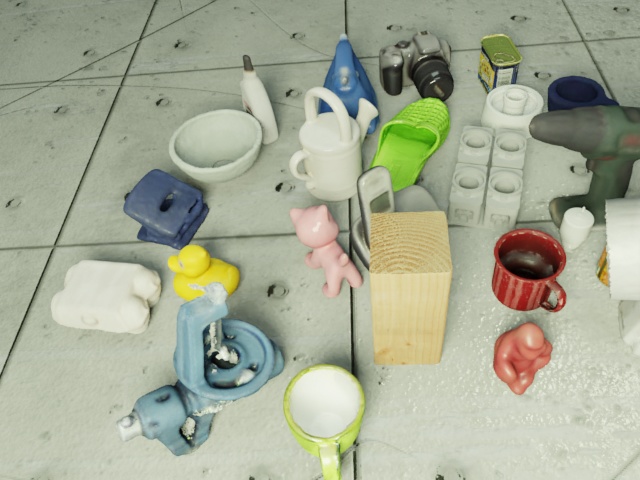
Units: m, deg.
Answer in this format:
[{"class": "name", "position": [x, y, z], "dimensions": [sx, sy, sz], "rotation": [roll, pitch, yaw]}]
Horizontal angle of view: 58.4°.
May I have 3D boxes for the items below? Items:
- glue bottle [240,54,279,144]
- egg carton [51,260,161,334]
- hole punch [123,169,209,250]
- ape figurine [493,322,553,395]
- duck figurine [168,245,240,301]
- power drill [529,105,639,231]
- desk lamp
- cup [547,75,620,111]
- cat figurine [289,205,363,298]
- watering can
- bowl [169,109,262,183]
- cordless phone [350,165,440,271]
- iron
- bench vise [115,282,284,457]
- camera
[{"class": "glue bottle", "position": [-0.118, -0.260, 1.042], "dimensions": [0.037, 0.173, 0.078], "rotation": [-31, 53, -18]}, {"class": "egg carton", "position": [-0.313, 0.085, 0.841], "dimensions": [0.150, 0.069, 0.107], "rotation": [3, 50, 10]}, {"class": "hole punch", "position": [-0.248, -0.053, 0.936], "dimensions": [0.101, 0.091, 0.109], "rotation": [12, 52, 17]}, {"class": "ape figurine", "position": [0.254, 0.137, 0.712], "dimensions": [0.078, 0.092, 0.076], "rotation": [-11, 49, -2]}, {"class": "duck figurine", "position": [-0.175, 0.043, 0.849], "dimensions": [0.104, 0.086, 0.077], "rotation": [1, 50, 8]}, {"class": "power drill", "position": [0.399, -0.105, 0.823], "dimensions": [0.229, 0.209, 0.075], "rotation": [-8, 49, 1]}, {"class": "desk lamp", "position": [0.426, 0.046, 0.688], "dimensions": [0.203, 0.214, 0.118], "rotation": [8, 51, 14]}, {"class": "cup", "position": [0.446, -0.217, 0.988], "dimensions": [0.117, 0.095, 0.092], "rotation": [25, 57, 25]}, {"class": "cat figurine", "position": [0.008, 0.003, 0.839], "dimensions": [0.067, 0.118, 0.127], "rotation": [-26, 52, -15]}, {"class": "watering can", "position": [0.020, -0.169, 0.934], "dimensions": [0.100, 0.194, 0.173], "rotation": [18, 54, 21]}, {"class": "bowl", "position": [-0.179, -0.156, 1.026], "dimensions": [0.167, 0.075, 0.167], "rotation": [-3, 50, 4]}, {"class": "cordless phone", "position": [0.112, -0.044, 0.822], "dimensions": [0.148, 0.185, 0.094], "rotation": [-36, 54, -21]}, {"class": "iron", "position": [0.048, -0.312, 1.086], "dimensions": [0.118, 0.142, 0.258], "rotation": [-4, 49, 4]}, {"class": "bench vise", "position": [-0.137, 0.155, 0.661], "dimensions": [0.121, 0.220, 0.208], "rotation": [25, 57, 25]}, {"class": "camera", "position": [0.196, -0.332, 1.113], "dimensions": [0.143, 0.101, 0.136], "rotation": [-11, 49, -2]}]
